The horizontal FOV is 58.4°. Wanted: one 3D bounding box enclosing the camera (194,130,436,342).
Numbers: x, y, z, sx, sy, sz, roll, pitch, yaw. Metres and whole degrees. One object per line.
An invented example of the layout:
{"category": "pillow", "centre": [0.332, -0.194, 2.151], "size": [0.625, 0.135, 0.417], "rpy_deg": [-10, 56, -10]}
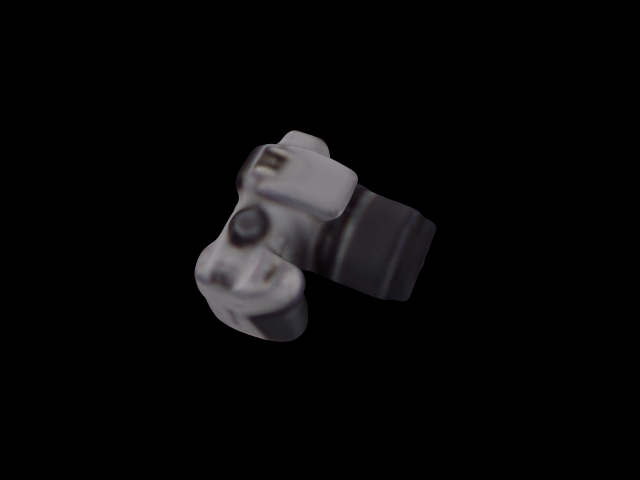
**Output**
{"category": "camera", "centre": [0.004, 0.001, 0.400], "size": [0.136, 0.101, 0.143], "rpy_deg": [22, 65, 11]}
